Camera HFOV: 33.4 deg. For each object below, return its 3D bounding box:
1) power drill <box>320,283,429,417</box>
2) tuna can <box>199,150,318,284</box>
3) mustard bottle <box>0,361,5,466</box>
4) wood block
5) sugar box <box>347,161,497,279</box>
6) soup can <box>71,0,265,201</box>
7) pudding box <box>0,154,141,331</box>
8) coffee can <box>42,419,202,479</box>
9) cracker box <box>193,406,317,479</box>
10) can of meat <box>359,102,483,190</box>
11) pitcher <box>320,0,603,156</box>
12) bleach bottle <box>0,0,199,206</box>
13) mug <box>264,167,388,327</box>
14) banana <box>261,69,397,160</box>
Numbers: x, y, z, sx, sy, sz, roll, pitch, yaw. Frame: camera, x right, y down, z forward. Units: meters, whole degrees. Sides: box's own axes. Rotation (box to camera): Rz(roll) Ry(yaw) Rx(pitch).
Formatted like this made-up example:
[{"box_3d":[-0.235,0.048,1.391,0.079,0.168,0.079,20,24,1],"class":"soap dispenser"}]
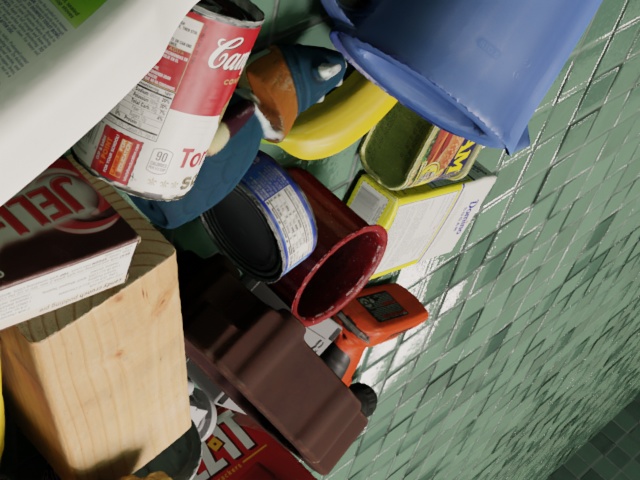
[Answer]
[{"box_3d":[0.032,0.131,1.072,0.184,0.057,0.188,-12,138,-53],"class":"power drill"},{"box_3d":[-0.042,-0.016,0.685,0.033,0.086,0.086,-37,154,-28],"class":"tuna can"},{"box_3d":[-0.199,0.093,0.556,0.192,0.058,0.096,117,-7,-58],"class":"mustard bottle"},{"box_3d":[-0.141,0.062,0.632,0.090,0.091,0.206,-36,154,-25],"class":"wood block"},{"box_3d":[0.079,-0.021,0.934,0.175,0.048,0.093,-18,142,-55],"class":"sugar box"},{"box_3d":[-0.078,-0.079,0.536,0.068,0.069,0.102,-9,130,-55],"class":"soup can"},{"box_3d":[-0.157,-0.003,0.505,0.113,0.090,0.039,-25,148,-42],"class":"pudding box"},{"box_3d":[-0.156,0.189,0.788,0.102,0.103,0.140,-20,144,-47],"class":"coffee can"},{"box_3d":[-0.068,0.256,0.902,0.163,0.214,0.072,-31,150,-34],"class":"cracker box"},{"box_3d":[0.087,-0.090,0.826,0.083,0.057,0.102,-16,141,-47],"class":"can of meat"},{"box_3d":[0.115,-0.186,0.639,0.243,0.145,0.149,-56,162,1],"class":"pitcher"},{"box_3d":[-0.114,-0.082,0.439,0.250,0.102,0.068,-39,165,-18],"class":"bleach bottle"},{"box_3d":[-0.005,0.001,0.777,0.117,0.082,0.093,-7,134,-55],"class":"mug"},{"box_3d":[0.040,-0.119,0.724,0.198,0.037,0.069,-46,154,-4],"class":"banana"}]
